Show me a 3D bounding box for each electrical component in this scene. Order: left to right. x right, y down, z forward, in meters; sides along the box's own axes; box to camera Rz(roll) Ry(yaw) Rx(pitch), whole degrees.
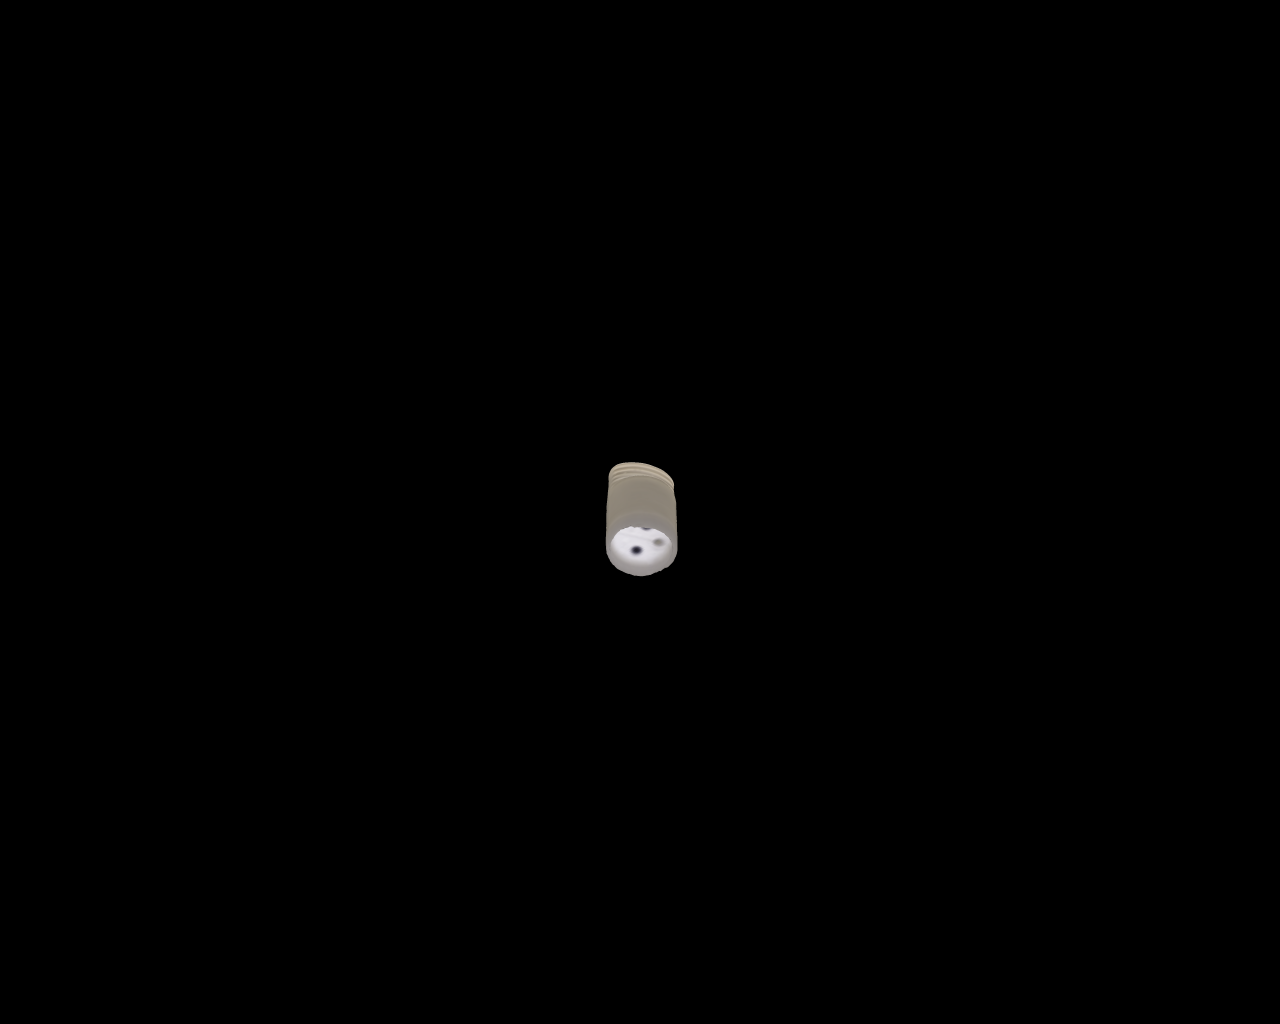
[{"bbox_3d":[0.001,-0.003,0.650,0.043,0.043,0.081,0,41,0],"label":"electrical component"}]
